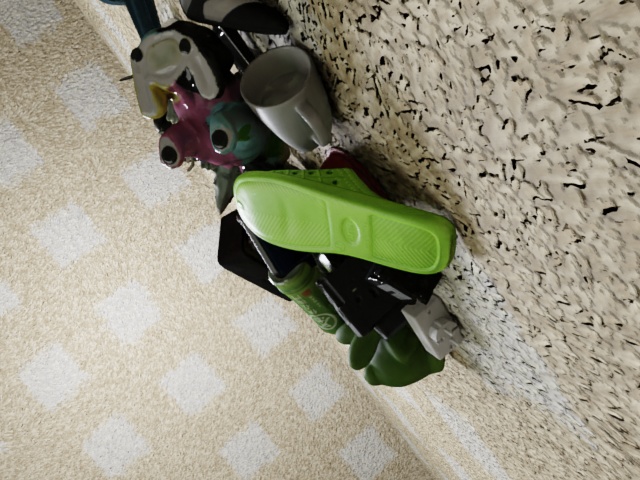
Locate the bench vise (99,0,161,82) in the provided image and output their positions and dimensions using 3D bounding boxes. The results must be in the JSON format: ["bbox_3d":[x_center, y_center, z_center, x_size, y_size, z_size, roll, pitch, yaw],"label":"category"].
[{"bbox_3d":[-0.248,-0.342,0.713,0.224,0.129,0.240,-139,30,-80],"label":"bench vise"}]

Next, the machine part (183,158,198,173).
[{"bbox_3d":[-0.278,-0.255,1.143,0.079,0.079,0.243,73,-172,-65],"label":"machine part"}]

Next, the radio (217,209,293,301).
[{"bbox_3d":[-0.107,0.029,1.117,0.229,0.073,0.131,36,-140,-45],"label":"radio"}]

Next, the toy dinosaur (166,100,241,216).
[{"bbox_3d":[-0.209,-0.239,0.998,0.192,0.131,0.404,-121,9,-62],"label":"toy dinosaur"}]

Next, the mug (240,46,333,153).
[{"bbox_3d":[-0.020,-0.140,0.586,0.110,0.081,0.107,43,178,30],"label":"mug"}]

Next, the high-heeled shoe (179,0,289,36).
[{"bbox_3d":[-0.124,-0.309,0.569,0.249,0.145,0.086,23,-157,19],"label":"high-heeled shoe"}]

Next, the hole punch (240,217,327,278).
[{"bbox_3d":[-0.031,-0.024,0.733,0.142,0.092,0.116,56,-156,-5],"label":"hole punch"}]

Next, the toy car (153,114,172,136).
[{"bbox_3d":[-0.293,-0.289,1.082,0.056,0.074,0.201,43,-141,-71],"label":"toy car"}]

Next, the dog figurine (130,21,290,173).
[{"bbox_3d":[-0.107,-0.156,0.654,0.219,0.109,0.191,-27,-81,-66],"label":"dog figurine"}]

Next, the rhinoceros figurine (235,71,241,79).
[{"bbox_3d":[-0.141,-0.196,0.818,0.073,0.112,0.190,50,-170,-15],"label":"rhinoceros figurine"}]

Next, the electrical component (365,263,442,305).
[{"bbox_3d":[0.102,0.048,0.704,0.075,0.048,0.119,32,169,-7],"label":"electrical component"}]

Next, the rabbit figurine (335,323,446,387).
[{"bbox_3d":[0.107,0.147,0.878,0.121,0.159,0.170,-125,18,-59],"label":"rabbit figurine"}]

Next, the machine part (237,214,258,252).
[{"bbox_3d":[-0.089,-0.035,1.065,0.179,0.056,0.179,42,-144,-40],"label":"machine part"}]

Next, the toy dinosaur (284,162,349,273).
[{"bbox_3d":[-0.002,-0.003,0.917,0.199,0.105,0.470,35,166,49],"label":"toy dinosaur"}]

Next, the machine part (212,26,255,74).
[{"bbox_3d":[-0.110,-0.253,0.698,0.138,0.039,0.084,56,165,-12],"label":"machine part"}]

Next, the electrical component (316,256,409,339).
[{"bbox_3d":[0.076,0.077,0.791,0.134,0.115,0.058,48,174,9],"label":"electrical component"}]
